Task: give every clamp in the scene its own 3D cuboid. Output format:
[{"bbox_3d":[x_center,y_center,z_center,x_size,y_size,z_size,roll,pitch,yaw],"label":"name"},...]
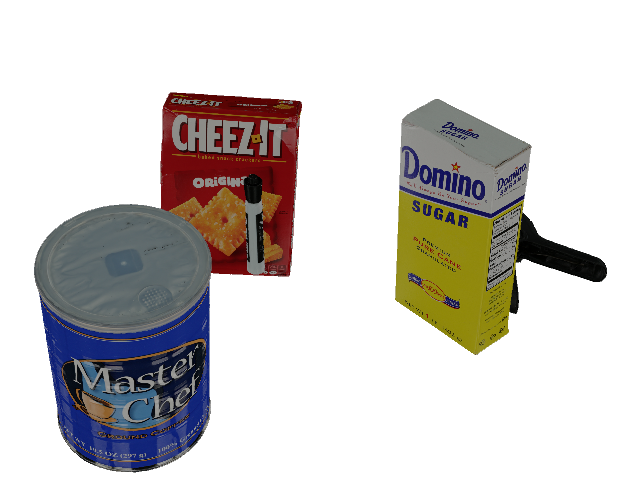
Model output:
[{"bbox_3d":[0.205,0.006,1.083,0.120,0.039,0.171,-7,39,-19],"label":"clamp"}]

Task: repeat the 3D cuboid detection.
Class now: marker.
[{"bbox_3d":[-0.067,-0.016,1.077,0.020,0.121,0.020,1,40,-1],"label":"marker"}]

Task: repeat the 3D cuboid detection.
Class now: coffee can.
[{"bbox_3d":[-0.120,0.063,0.670,0.103,0.140,0.103,3,43,-3],"label":"coffee can"}]

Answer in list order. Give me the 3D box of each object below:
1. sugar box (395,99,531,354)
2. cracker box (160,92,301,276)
[{"bbox_3d":[0.102,-0.008,0.801,0.048,0.176,0.093,-31,46,-30],"label":"sugar box"},{"bbox_3d":[-0.111,-0.065,1.306,0.164,0.214,0.072,4,22,-1],"label":"cracker box"}]
